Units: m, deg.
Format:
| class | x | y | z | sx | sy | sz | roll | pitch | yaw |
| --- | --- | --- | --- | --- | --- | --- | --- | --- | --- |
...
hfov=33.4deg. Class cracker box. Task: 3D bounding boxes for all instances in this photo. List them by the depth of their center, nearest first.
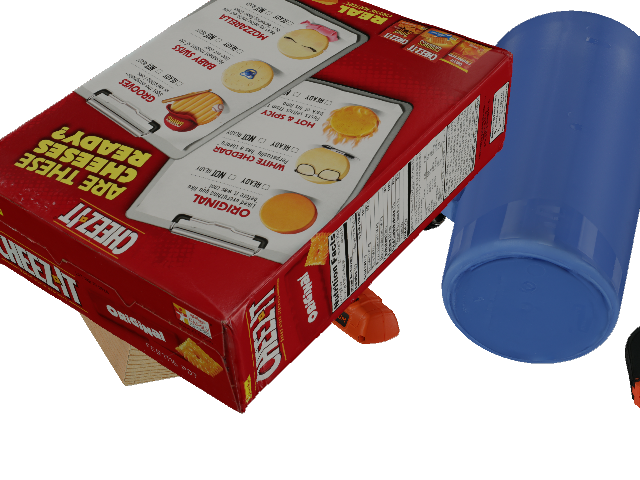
| class | x | y | z | sx | sy | sz | roll | pitch | yaw |
| --- | --- | --- | --- | --- | --- | --- | --- | --- | --- |
| cracker box | -0.032 | -0.039 | 0.518 | 0.164 | 0.072 | 0.213 | 26 | 53 | 29 |

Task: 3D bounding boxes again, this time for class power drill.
| class | x | y | z | sx | sy | sz | roll | pitch | yaw |
| --- | --- | --- | --- | --- | --- | --- | --- | --- | --- |
| power drill | 0.053 | 0.006 | 1.077 | 0.057 | 0.188 | 0.185 | -8 | 27 | -32 |

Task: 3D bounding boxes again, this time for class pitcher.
| class | x | y | z | sx | sy | sz | roll | pitch | yaw |
| --- | --- | --- | --- | --- | --- | --- | --- | --- | --- |
| pitcher | 0.146 | -0.040 | 0.726 | 0.149 | 0.242 | 0.145 | -26 | -61 | 38 |

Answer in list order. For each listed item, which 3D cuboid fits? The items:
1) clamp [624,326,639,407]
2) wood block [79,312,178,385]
| class | x | y | z | sx | sy | sz | roll | pitch | yaw |
| --- | --- | --- | --- | --- | --- | --- | --- | --- | --- |
| clamp | 0.320 | 0.080 | 0.957 | 0.171 | 0.039 | 0.120 | -33 | 36 | -25 |
| wood block | -0.190 | 0.040 | 1.063 | 0.090 | 0.091 | 0.206 | -6 | 35 | -34 |
